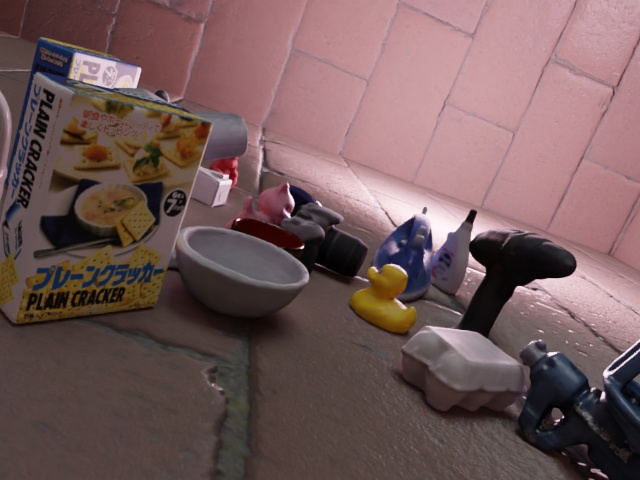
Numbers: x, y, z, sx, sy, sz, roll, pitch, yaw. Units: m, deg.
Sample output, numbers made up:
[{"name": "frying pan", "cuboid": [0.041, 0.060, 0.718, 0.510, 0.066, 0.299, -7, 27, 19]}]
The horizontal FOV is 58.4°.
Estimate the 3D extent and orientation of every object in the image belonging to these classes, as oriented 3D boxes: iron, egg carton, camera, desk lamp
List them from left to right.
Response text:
[{"name": "desk lamp", "cuboid": [-0.190, -0.078, 0.749, 0.204, 0.213, 0.117, 9, 18, -40]}, {"name": "camera", "cuboid": [0.009, 0.003, 0.966, 0.136, 0.101, 0.143, 24, 14, 12]}, {"name": "iron", "cuboid": [0.172, 0.017, 1.066, 0.118, 0.141, 0.258, 22, 14, 4]}, {"name": "egg carton", "cuboid": [0.174, 0.158, 0.696, 0.151, 0.069, 0.107, 11, 17, -35]}]

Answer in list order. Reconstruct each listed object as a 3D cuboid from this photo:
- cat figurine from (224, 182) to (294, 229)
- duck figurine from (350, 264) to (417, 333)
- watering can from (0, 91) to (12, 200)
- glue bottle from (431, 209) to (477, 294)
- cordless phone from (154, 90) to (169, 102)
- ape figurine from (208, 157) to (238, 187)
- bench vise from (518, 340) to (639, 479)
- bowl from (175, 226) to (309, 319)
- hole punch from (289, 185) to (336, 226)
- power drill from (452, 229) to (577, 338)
[{"name": "cat figurine", "cuboid": [-0.093, -0.049, 0.980, 0.067, 0.118, 0.128, 29, 16, 29]}, {"name": "duck figurine", "cuboid": [0.103, 0.080, 0.846, 0.104, 0.086, 0.078, 30, 17, 32]}, {"name": "watering can", "cuboid": [-0.332, -0.056, 0.502, 0.101, 0.194, 0.172, 12, 17, -33]}, {"name": "glue bottle", "cuboid": [0.273, 0.018, 1.147, 0.037, 0.173, 0.077, 10, 18, -37]}, {"name": "cordless phone", "cuboid": [-0.303, -0.182, 1.031, 0.094, 0.185, 0.147, 12, 17, -32]}, {"name": "ape figurine", "cuboid": [-0.210, -0.158, 1.268, 0.078, 0.092, 0.075, 6, 20, -46]}, {"name": "bench vise", "cuboid": [0.325, 0.155, 0.614, 0.207, 0.220, 0.122, 25, 15, 15]}, {"name": "bowl", "cuboid": [-0.102, 0.048, 0.694, 0.167, 0.075, 0.167, 20, 14, -5]}, {"name": "hole punch", "cuboid": [-0.026, -0.056, 1.157, 0.101, 0.091, 0.108, 5, 21, -48]}, {"name": "power drill", "cuboid": [0.264, 0.079, 0.832, 0.076, 0.208, 0.229, 18, 14, -13]}]
